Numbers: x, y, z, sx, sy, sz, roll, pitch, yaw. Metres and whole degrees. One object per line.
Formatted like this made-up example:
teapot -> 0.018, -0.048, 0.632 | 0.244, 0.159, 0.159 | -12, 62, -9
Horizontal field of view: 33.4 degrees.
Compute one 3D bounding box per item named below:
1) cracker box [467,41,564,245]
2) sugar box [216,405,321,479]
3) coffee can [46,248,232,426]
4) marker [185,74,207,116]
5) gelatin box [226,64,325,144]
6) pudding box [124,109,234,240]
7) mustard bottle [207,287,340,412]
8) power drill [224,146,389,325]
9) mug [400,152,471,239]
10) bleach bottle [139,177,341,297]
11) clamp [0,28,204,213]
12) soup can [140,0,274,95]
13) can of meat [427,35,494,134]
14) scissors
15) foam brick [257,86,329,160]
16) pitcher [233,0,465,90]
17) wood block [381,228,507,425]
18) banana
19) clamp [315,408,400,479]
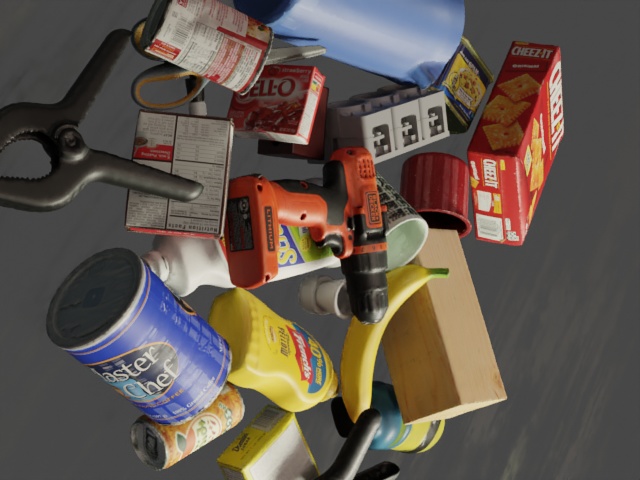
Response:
cracker box -> 0.256, -0.125, 1.373 | 0.164, 0.072, 0.213 | 75, 34, -47
sugar box -> -0.041, 0.275, 1.155 | 0.093, 0.048, 0.176 | -43, 128, -36
coffee can -> -0.159, 0.088, 0.953 | 0.140, 0.103, 0.102 | 50, 59, -40
marker -> -0.117, -0.103, 1.042 | 0.020, 0.020, 0.121 | -17, 107, -46
gelatin box -> -0.046, -0.137, 1.064 | 0.030, 0.089, 0.073 | 32, 70, -59
pudding box -> -0.128, -0.059, 0.977 | 0.090, 0.039, 0.113 | 6, 86, -4
mustard bottle -> -0.038, 0.127, 1.118 | 0.191, 0.058, 0.096 | 37, 34, -46
power drill -> -0.007, 0.001, 1.052 | 0.187, 0.057, 0.184 | -7, 88, -45
mug -> 0.136, -0.048, 1.287 | 0.117, 0.093, 0.081 | 90, 5, -67
bleach bottle -> -0.076, 0.007, 1.070 | 0.250, 0.068, 0.102 | -19, 106, -43
clamp -> -0.205, -0.072, 0.899 | 0.209, 0.036, 0.164 | -33, 93, -32
soup can -> -0.102, -0.182, 0.961 | 0.102, 0.069, 0.068 | 22, 77, -22
can of meat -> 0.161, -0.191, 1.319 | 0.102, 0.058, 0.084 | 43, 65, -42
scissors -> -0.094, -0.187, 1.012 | 0.201, 0.016, 0.096 | -27, 105, -21
foam brick -> -0.028, -0.124, 1.115 | 0.051, 0.053, 0.078 | 3, 91, -49
pitcher -> 0.026, -0.257, 1.118 | 0.242, 0.149, 0.145 | 7, 106, -46
wood block -> 0.127, 0.098, 1.226 | 0.090, 0.090, 0.206 | 2, 67, -46
banana -> 0.064, 0.101, 1.160 | 0.198, 0.069, 0.037 | -60, 172, 3
clamp -> 0.025, 0.274, 1.155 | 0.171, 0.039, 0.120 | -47, 133, -16
